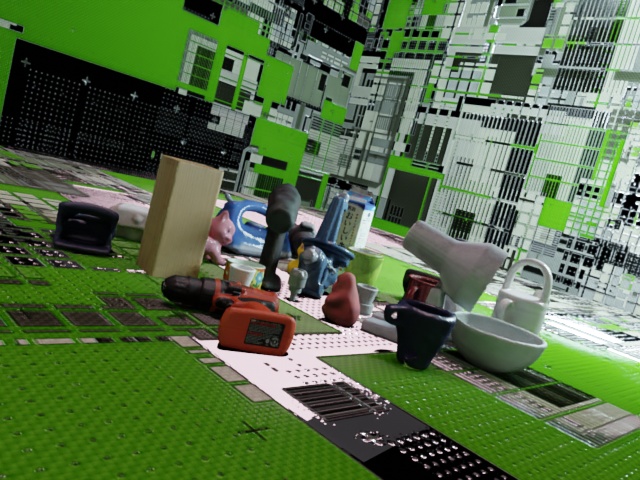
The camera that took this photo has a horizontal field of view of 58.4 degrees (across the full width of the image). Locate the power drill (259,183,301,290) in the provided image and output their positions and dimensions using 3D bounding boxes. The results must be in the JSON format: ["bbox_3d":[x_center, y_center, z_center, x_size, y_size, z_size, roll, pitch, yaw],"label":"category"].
[{"bbox_3d":[-0.091,-0.012,1.169,0.075,0.208,0.229,14,7,-6],"label":"power drill"}]

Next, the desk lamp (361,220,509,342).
[{"bbox_3d":[0.201,0.084,1.000,0.202,0.213,0.118,17,7,18],"label":"desk lamp"}]

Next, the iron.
[{"bbox_3d":[-0.163,-0.035,1.483,0.259,0.141,0.118,9,9,-41],"label":"iron"}]

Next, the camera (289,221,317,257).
[{"bbox_3d":[-0.062,-0.004,1.631,0.143,0.101,0.137,15,7,-5],"label":"camera"}]

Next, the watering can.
[{"bbox_3d":[0.409,0.131,1.162,0.100,0.194,0.173,18,7,22],"label":"watering can"}]

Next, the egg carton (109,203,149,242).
[{"bbox_3d":[-0.399,-0.036,1.270,0.150,0.069,0.107,14,7,-10],"label":"egg carton"}]

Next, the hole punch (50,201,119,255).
[{"bbox_3d":[-0.429,-0.029,1.048,0.109,0.091,0.101,12,7,-23],"label":"hole punch"}]

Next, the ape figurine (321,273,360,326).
[{"bbox_3d":[0.041,0.102,1.019,0.078,0.092,0.075,9,9,-41],"label":"ape figurine"}]

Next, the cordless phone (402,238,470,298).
[{"bbox_3d":[0.282,0.076,1.378,0.147,0.185,0.094,18,7,23],"label":"cordless phone"}]

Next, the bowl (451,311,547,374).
[{"bbox_3d":[0.297,0.184,0.987,0.167,0.075,0.167,15,7,-2],"label":"bowl"}]

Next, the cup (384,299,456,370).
[{"bbox_3d":[0.141,0.145,0.870,0.118,0.095,0.091,12,7,-25],"label":"cup"}]

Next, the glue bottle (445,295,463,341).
[{"bbox_3d":[0.253,0.105,1.122,0.037,0.173,0.077,9,9,-43],"label":"glue bottle"}]

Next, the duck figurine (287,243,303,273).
[{"bbox_3d":[-0.032,0.044,1.364,0.077,0.086,0.105,16,7,8],"label":"duck figurine"}]

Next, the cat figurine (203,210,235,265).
[{"bbox_3d":[-0.232,-0.011,1.228,0.067,0.118,0.128,19,8,33],"label":"cat figurine"}]

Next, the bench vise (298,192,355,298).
[{"bbox_3d":[0.023,0.007,1.210,0.121,0.220,0.207,15,7,-3],"label":"bench vise"}]
